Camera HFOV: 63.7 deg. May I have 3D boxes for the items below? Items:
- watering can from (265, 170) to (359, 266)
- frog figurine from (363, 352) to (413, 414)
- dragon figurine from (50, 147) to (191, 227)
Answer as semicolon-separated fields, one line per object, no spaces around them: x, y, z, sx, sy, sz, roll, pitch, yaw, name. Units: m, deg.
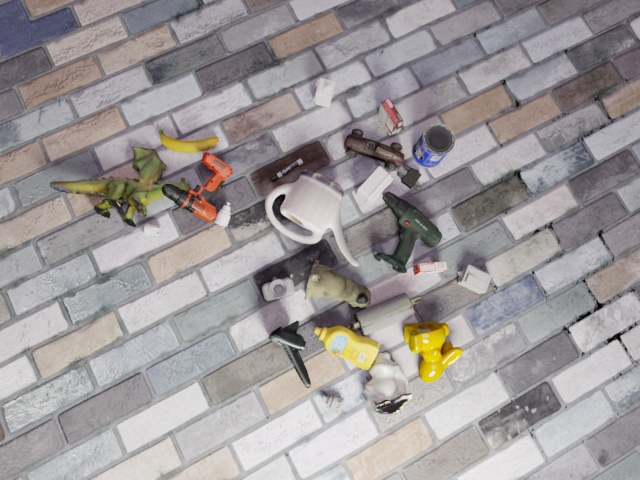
0.005;-0.080;1.588;0.348;0.103;0.226;29;78;3;watering can
0.187;0.420;1.510;0.137;0.120;0.163;-24;46;1;frog figurine
-0.589;-0.186;1.594;0.410;0.120;0.248;22;61;-1;dragon figurine
